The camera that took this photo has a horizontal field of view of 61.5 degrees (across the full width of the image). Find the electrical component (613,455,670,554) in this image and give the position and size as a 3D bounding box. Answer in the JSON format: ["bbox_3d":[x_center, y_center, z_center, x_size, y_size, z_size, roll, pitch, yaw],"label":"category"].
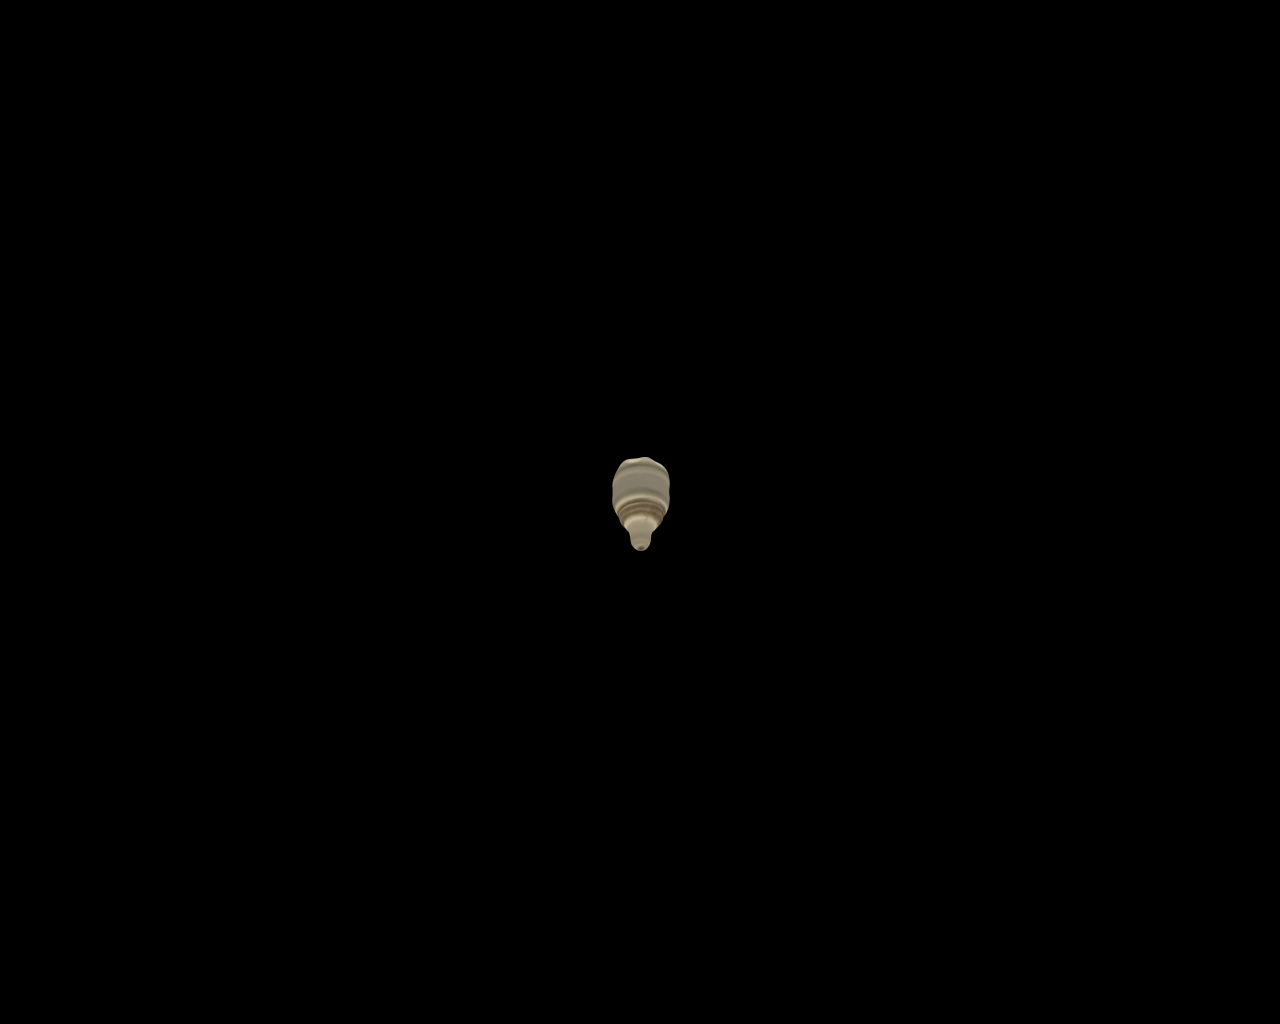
[{"bbox_3d":[0.001,-0.003,0.650,0.035,0.061,0.035,0,-37,0],"label":"electrical component"}]
